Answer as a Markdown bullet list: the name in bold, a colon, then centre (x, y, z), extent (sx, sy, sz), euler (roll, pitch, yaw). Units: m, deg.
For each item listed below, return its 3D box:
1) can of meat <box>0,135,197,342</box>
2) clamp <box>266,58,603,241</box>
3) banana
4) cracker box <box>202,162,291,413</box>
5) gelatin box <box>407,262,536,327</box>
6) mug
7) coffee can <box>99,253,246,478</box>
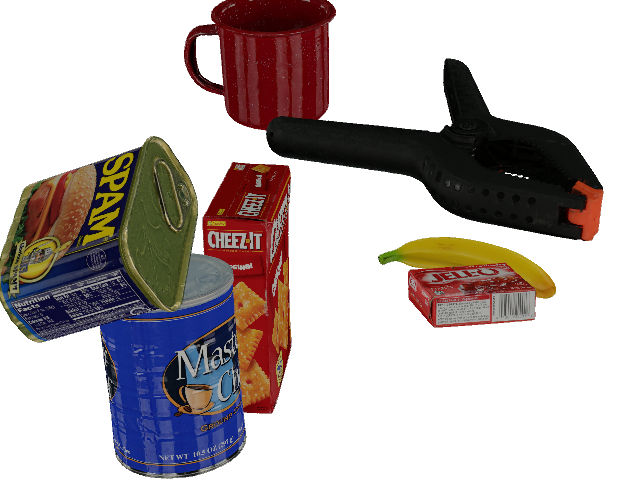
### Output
- **can of meat**: centre (-0.120, 0.000, 0.575), extent (0.084, 0.102, 0.057), euler (-16, -49, 18)
- **clamp**: centre (0.077, -0.052, 0.644), extent (0.164, 0.036, 0.210), euler (-19, 36, -24)
- **banana**: centre (0.164, 0.027, 1.139), extent (0.198, 0.037, 0.069), euler (9, 37, 30)
- **cracker box**: centre (-0.070, 0.046, 1.104), extent (0.072, 0.214, 0.164), euler (3, 23, 5)
- **gelatin box**: centre (0.123, 0.043, 0.879), extent (0.089, 0.030, 0.073), euler (-3, 16, -9)
- **mug**: centre (-0.046, -0.136, 0.813), extent (0.117, 0.081, 0.093), euler (1, 32, 5)
- **coffee can**: centre (-0.112, 0.092, 0.807), extent (0.103, 0.140, 0.103), euler (-3, 19, 1)
